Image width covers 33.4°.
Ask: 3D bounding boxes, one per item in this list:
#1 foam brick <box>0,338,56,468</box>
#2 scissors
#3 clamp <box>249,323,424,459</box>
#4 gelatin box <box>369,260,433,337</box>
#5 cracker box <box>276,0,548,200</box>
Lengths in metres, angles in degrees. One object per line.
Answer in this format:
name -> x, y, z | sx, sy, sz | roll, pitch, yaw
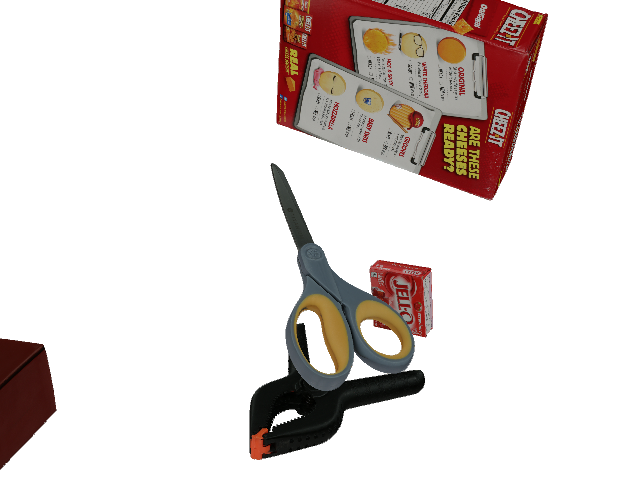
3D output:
foam brick -> -0.213, 0.104, 0.675 | 0.053, 0.051, 0.078 | 6, 29, 22
scissors -> 0.013, 0.022, 0.744 | 0.096, 0.201, 0.016 | 9, -45, -13
clamp -> 0.002, 0.160, 1.084 | 0.165, 0.036, 0.209 | 15, 30, 21
gelatin box -> 0.102, 0.072, 1.340 | 0.073, 0.089, 0.030 | 10, 31, 27
cracker box -> 0.071, -0.145, 0.919 | 0.214, 0.164, 0.072 | 20, 50, 14
